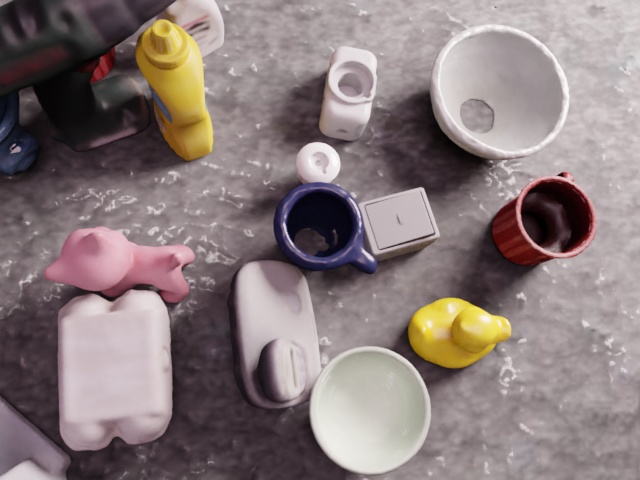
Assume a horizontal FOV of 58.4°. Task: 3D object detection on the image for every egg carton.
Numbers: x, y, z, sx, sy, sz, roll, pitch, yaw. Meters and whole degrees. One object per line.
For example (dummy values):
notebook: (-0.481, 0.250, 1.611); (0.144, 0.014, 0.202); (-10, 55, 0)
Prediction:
egg carton: (-0.200, 0.126, 0.565); (0.107, 0.069, 0.150); (-6, 78, -9)

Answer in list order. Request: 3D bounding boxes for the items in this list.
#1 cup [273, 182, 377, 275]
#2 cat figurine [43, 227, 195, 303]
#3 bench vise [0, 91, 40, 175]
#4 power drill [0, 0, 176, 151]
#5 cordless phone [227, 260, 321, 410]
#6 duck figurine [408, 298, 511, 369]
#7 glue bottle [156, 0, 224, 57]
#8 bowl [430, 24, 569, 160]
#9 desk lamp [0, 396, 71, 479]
cup: (0.006, 0.002, 0.608); (0.118, 0.095, 0.092); (36, 75, 2)
cat figurine: (-0.194, 0.021, 0.565); (0.128, 0.117, 0.067); (3, 76, -7)
bench vise: (-0.387, -0.153, 0.527); (0.207, 0.219, 0.121); (19, 75, -3)
power drill: (-0.232, -0.170, 0.558); (0.230, 0.208, 0.075); (-24, 81, -12)
cordless phone: (-0.040, 0.084, 0.536); (0.094, 0.185, 0.147); (-10, 78, -9)
duck figurine: (0.151, 0.097, 0.610); (0.104, 0.086, 0.077); (1, 77, -7)
glue bottle: (-0.142, -0.251, 0.607); (0.078, 0.173, 0.037); (-35, 83, -14)
bowl: (0.202, -0.165, 0.685); (0.167, 0.074, 0.167); (2, 77, -7)
desk lamp: (-0.281, 0.221, 0.457); (0.203, 0.213, 0.118); (39, 75, 3)
